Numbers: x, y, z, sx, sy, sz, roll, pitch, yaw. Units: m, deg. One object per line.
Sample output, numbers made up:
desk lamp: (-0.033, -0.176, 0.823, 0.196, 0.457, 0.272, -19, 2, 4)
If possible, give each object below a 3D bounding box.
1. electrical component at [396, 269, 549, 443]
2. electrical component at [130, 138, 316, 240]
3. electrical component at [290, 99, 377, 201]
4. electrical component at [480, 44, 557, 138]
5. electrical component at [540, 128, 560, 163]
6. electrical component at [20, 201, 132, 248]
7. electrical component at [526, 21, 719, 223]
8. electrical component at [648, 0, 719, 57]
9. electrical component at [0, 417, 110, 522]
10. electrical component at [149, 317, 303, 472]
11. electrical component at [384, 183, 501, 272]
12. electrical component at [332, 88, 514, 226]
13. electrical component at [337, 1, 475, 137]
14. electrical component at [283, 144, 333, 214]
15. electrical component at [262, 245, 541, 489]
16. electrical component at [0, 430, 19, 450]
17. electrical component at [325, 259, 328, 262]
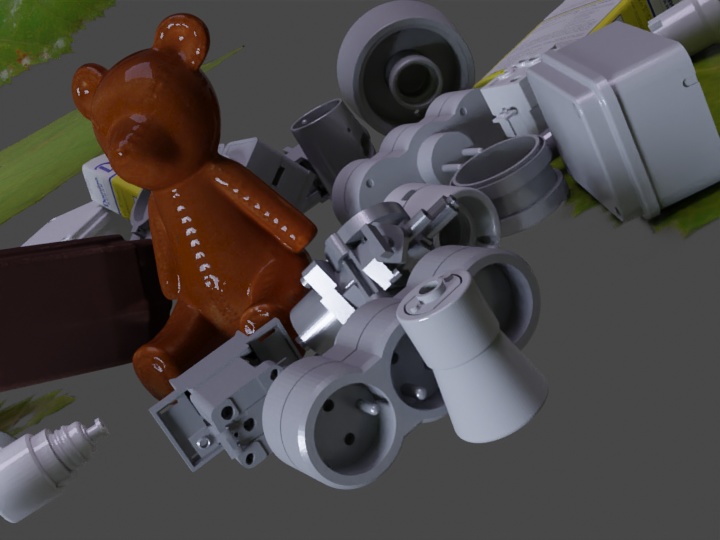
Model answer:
electrical component: (0.044, 0.033, 0.443, 0.044, 0.065, 0.044, -28, 21, 12)
electrical component: (-0.112, -0.044, 0.809, 0.150, 0.062, 0.089, 1, 65, 56)
electrical component: (-0.012, -0.089, 0.804, 0.043, 0.077, 0.079, -25, 20, 16)
electrical component: (0.115, -0.105, 0.694, 0.066, 0.055, 0.048, -40, 22, -26)
electrical component: (0.134, -0.089, 0.649, 0.062, 0.048, 0.048, -36, 19, 3)
electrical component: (-0.274, -0.017, 1.036, 0.109, 0.056, 0.108, -19, 23, 30)
electrical component: (0.138, -0.080, 0.568, 0.057, 0.078, 0.113, -26, 20, 4)
electrical component: (0.218, -0.160, 0.707, 0.046, 0.040, 0.040, -28, 19, 25)
electrical component: (-0.180, 0.110, 0.614, 0.078, 0.040, 0.040, -32, 20, -6)
electrical component: (-0.060, 0.067, 0.548, 0.081, 0.042, 0.064, -37, 24, -16)
electrical component: (0.044, -0.021, 0.594, 0.055, 0.055, 0.047, -41, 26, -27)
electrical component: (0.052, -0.072, 0.708, 0.138, 0.052, 0.074, -39, 21, -22)
electrical component: (0.039, -0.154, 0.854, 0.108, 0.108, 0.060, -29, 26, 3)
electrical component: (-0.050, -0.070, 0.867, 0.064, 0.042, 0.081, -37, 20, -8)
electrical component: (0.012, 0.039, 0.496, 0.138, 0.052, 0.074, -38, 21, -21)
electrical component: (-0.225, 0.125, 0.646, 0.040, 0.040, 0.046, -17, 29, 33)
electrical component: (0.000, 0.000, 0.622, 0.062, 0.043, 0.043, -43, 23, -27)
